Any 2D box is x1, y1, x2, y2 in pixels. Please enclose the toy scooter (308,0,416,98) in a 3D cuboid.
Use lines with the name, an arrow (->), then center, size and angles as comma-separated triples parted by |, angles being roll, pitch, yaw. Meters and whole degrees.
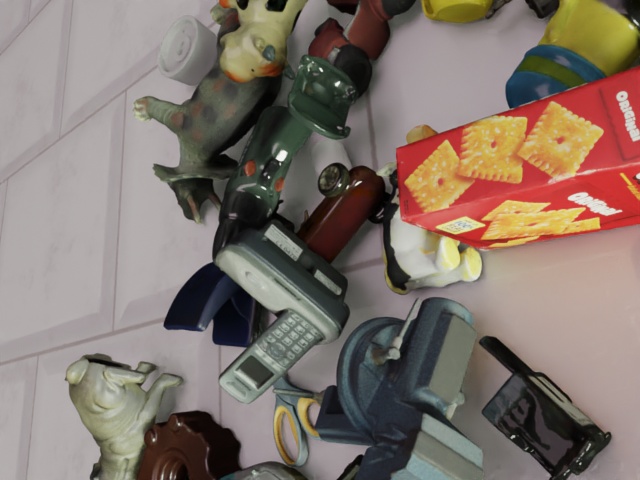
toy scooter -> 0.031, -0.263, 0.673 | 0.135, 0.075, 0.183 | 42, 103, 40

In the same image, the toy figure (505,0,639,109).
toy figure -> 0.227, -0.154, 0.472 | 0.089, 0.082, 0.180 | 34, 94, 22

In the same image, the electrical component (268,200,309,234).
electrical component -> -0.050, -0.008, 0.695 | 0.102, 0.045, 0.078 | 25, 123, 44

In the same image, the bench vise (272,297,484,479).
bench vise -> 0.054, 0.164, 0.494 | 0.240, 0.129, 0.223 | -31, 39, 57

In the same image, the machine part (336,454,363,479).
machine part -> 0.053, 0.290, 0.527 | 0.084, 0.039, 0.139 | -46, 51, 16

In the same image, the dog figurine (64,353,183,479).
dog figurine -> -0.301, 0.266, 0.754 | 0.121, 0.172, 0.190 | 3, 73, 52

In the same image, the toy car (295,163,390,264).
toy car -> -0.001, -0.002, 0.618 | 0.202, 0.089, 0.053 | -52, 40, 20

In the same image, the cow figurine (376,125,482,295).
cow figurine -> 0.100, -0.031, 0.558 | 0.098, 0.068, 0.167 | -24, 62, 41

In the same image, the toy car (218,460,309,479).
toy car -> -0.052, 0.294, 0.575 | 0.162, 0.109, 0.103 | 20, 75, 34

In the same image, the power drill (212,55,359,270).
power drill -> -0.044, -0.092, 0.615 | 0.207, 0.086, 0.232 | -49, 21, 51

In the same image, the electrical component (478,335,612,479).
electrical component -> 0.171, 0.135, 0.443 | 0.119, 0.074, 0.047 | 42, 106, 35

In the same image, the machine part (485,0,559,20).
machine part -> 0.254, -0.289, 0.486 | 0.243, 0.079, 0.079 | -38, 56, 28

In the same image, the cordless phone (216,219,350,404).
cordless phone -> -0.070, 0.083, 0.569 | 0.146, 0.089, 0.184 | 40, 112, -6

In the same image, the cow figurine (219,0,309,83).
cow figurine -> -0.060, -0.285, 0.678 | 0.127, 0.085, 0.195 | 35, 94, 27

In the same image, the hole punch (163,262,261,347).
hole punch -> -0.139, 0.078, 0.709 | 0.142, 0.092, 0.115 | -12, 66, 52

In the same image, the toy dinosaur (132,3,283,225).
toy dinosaur -> -0.126, -0.207, 0.771 | 0.192, 0.131, 0.404 | 42, 102, 26

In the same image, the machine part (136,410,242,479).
machine part -> -0.174, 0.316, 0.703 | 0.179, 0.056, 0.179 | -11, 72, 38
